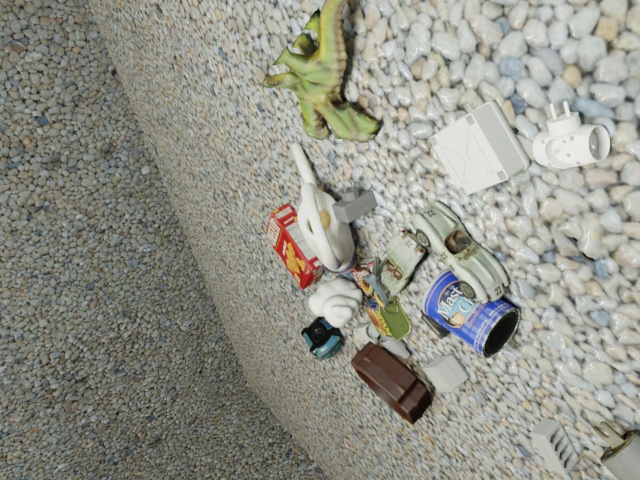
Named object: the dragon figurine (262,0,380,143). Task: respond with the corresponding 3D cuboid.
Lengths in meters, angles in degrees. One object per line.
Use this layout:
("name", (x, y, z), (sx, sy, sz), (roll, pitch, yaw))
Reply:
("dragon figurine", (0.030, -0.292, 0.973), (0.241, 0.124, 0.408), (45, 160, -12))

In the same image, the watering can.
("watering can", (0.004, -0.061, 1.218), (0.220, 0.104, 0.356), (61, -169, -49))

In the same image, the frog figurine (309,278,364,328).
("frog figurine", (0.037, 0.152, 1.267), (0.158, 0.137, 0.124), (36, -129, -76))
